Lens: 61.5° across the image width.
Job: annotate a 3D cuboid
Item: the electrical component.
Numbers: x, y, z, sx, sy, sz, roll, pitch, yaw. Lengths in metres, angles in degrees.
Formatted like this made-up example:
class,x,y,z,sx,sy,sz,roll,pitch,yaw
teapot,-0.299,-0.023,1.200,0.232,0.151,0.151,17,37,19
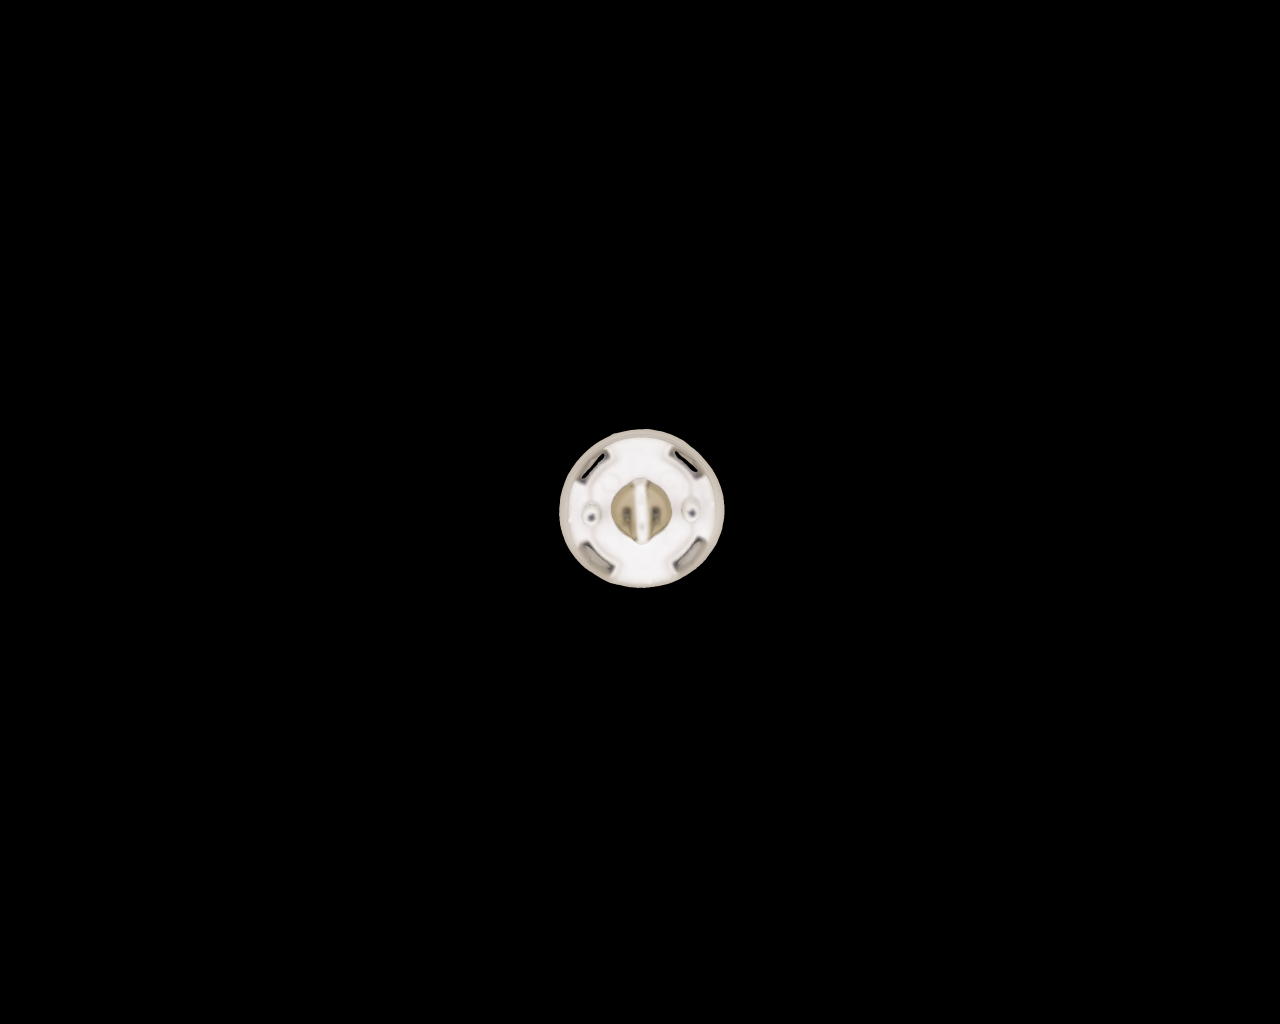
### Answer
class,x,y,z,sx,sy,sz,roll,pitch,yaw
electrical component,0.001,-0.003,0.650,0.099,0.099,0.064,0,8,0
